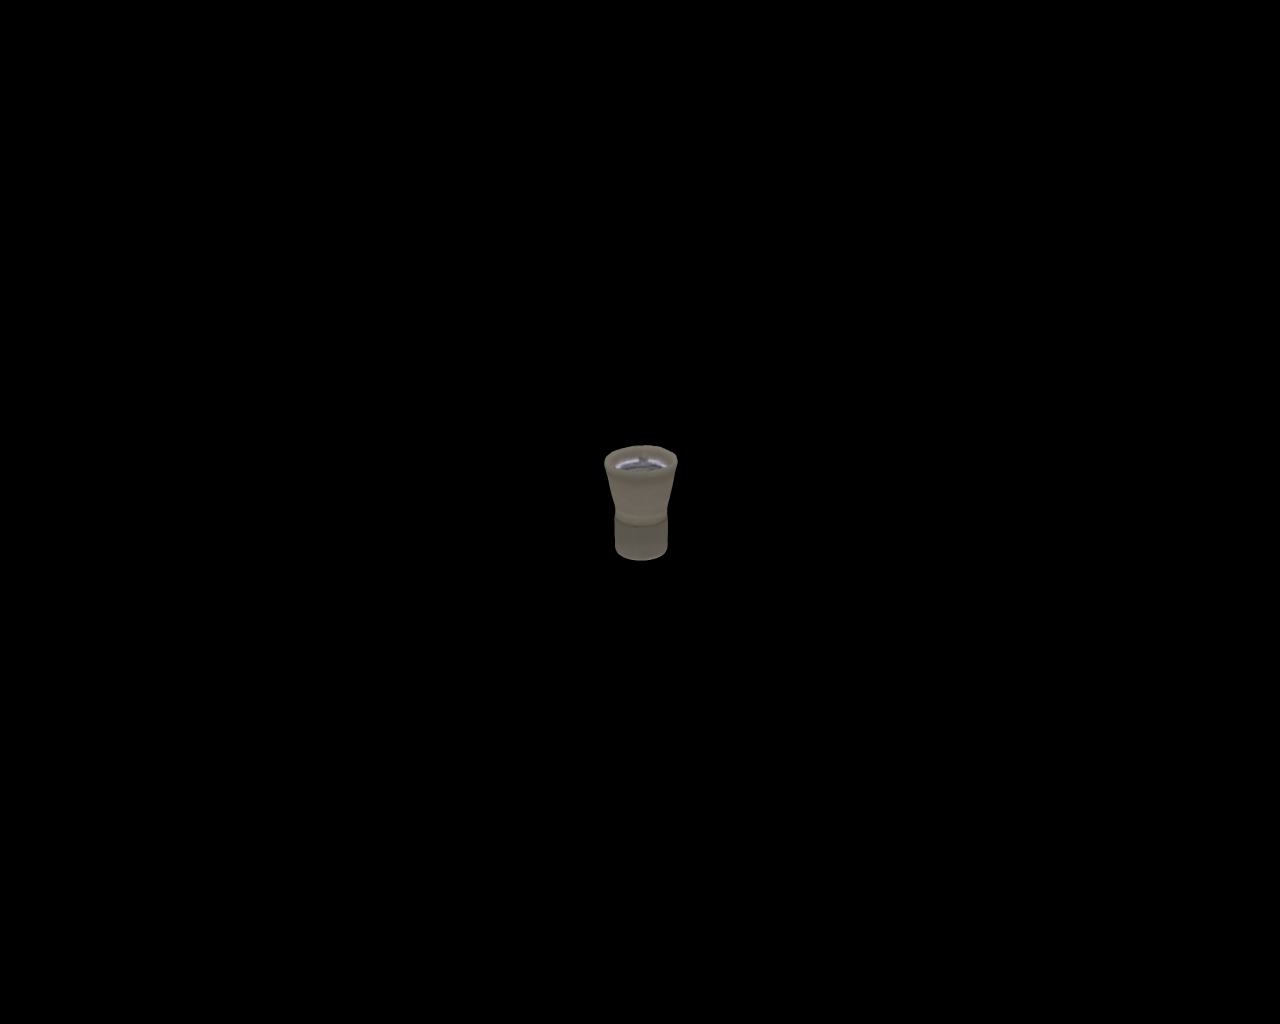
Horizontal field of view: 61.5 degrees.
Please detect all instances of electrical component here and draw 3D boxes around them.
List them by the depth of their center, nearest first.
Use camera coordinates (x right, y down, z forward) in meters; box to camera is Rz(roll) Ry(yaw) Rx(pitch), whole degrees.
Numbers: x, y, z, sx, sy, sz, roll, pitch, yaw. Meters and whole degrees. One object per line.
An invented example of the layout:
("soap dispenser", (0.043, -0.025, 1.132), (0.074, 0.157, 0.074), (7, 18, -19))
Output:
("electrical component", (0.001, -0.003, 0.650), (0.044, 0.065, 0.044), (0, 23, 0))
